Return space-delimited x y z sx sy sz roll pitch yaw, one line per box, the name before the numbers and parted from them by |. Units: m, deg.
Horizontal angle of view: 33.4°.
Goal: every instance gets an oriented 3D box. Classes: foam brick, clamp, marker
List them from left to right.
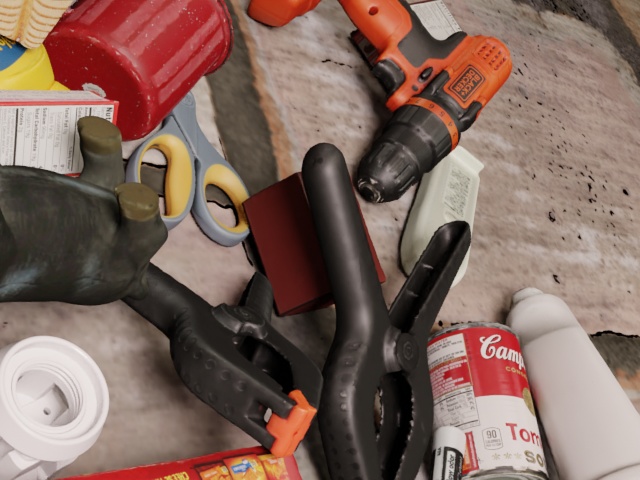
clamp | -0.042 0.051 0.557 0.120 0.039 0.172 5 28 -41
foam brick | -0.004 0.001 0.658 0.052 0.051 0.078 -7 75 -52
clamp | 0.030 0.056 0.608 0.164 0.036 0.210 33 60 -46
marker | 0.066 0.154 0.579 0.020 0.020 0.121 35 39 -18

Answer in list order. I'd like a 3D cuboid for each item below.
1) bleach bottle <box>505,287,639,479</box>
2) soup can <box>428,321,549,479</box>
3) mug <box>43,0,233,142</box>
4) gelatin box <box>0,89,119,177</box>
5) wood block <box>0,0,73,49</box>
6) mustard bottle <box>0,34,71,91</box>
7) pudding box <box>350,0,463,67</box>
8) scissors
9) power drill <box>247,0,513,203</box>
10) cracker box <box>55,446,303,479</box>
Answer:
bleach bottle | 0.168 0.106 0.697 0.251 0.068 0.102 -102 169 -58
soup can | 0.100 0.111 0.668 0.068 0.069 0.102 20 47 -32
mug | -0.116 -0.121 0.619 0.117 0.093 0.081 58 46 -29
gelatin box | -0.149 -0.038 0.539 0.089 0.073 0.030 -8 25 -43
wood block | -0.183 -0.207 0.580 0.090 0.091 0.206 26 24 -40
mustard bottle | -0.203 -0.105 0.557 0.191 0.058 0.096 37 30 -17
pudding box | 0.089 -0.156 0.907 0.113 0.039 0.090 -24 77 -52
scissors | -0.076 -0.073 0.691 0.096 0.016 0.201 33 41 -23
power drill | 0.037 -0.137 0.805 0.187 0.057 0.184 44 57 -2
cracker box | -0.055 0.201 0.436 0.163 0.072 0.214 0 59 -44
